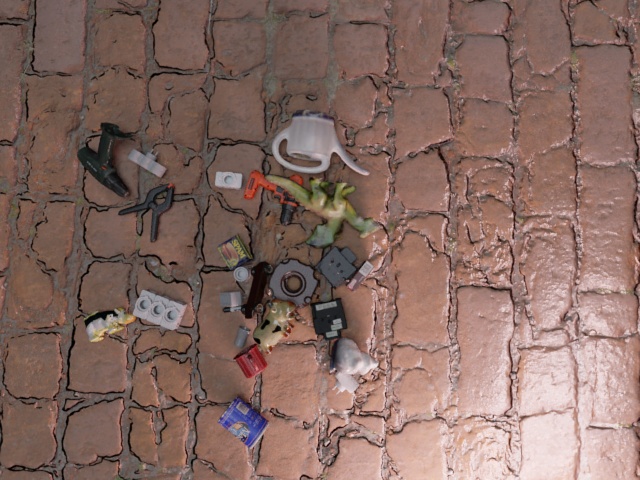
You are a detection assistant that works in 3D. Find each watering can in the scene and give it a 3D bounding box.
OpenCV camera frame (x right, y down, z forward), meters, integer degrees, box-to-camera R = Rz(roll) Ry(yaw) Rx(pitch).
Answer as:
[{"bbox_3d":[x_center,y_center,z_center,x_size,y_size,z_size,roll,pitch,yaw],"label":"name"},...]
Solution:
[{"bbox_3d":[0.009,-0.336,1.788,0.348,0.226,0.103,8,-6,2],"label":"watering can"}]

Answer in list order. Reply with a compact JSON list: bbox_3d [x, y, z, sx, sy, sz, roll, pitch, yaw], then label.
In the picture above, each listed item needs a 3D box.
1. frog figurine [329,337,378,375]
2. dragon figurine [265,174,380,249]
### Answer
[{"bbox_3d":[0.115,0.389,1.701,0.159,0.121,0.139,6,13,2],"label":"frog figurine"},{"bbox_3d":[0.005,-0.089,1.759,0.410,0.242,0.122,6,3,-6],"label":"dragon figurine"}]
